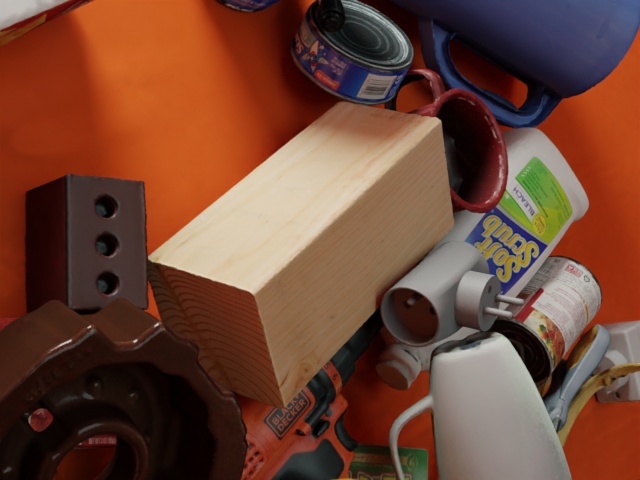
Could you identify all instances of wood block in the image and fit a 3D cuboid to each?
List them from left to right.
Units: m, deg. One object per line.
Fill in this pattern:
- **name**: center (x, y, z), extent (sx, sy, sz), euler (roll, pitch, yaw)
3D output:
- **wood block**: center (-0.005, 0.001, 0.693), extent (0.205, 0.090, 0.091), euler (-43, 135, -38)

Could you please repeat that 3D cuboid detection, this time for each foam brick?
- **foam brick**: center (-0.135, 0.006, 0.616), extent (0.052, 0.051, 0.078), euler (3, 80, -41)

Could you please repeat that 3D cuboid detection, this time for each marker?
- **marker**: center (0.007, -0.185, 0.766), extent (0.020, 0.020, 0.121), euler (39, 30, -31)

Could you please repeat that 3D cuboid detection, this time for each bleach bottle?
- **bleach bottle**: center (0.121, 0.023, 0.840), extent (0.102, 0.068, 0.250), euler (53, 55, -21)

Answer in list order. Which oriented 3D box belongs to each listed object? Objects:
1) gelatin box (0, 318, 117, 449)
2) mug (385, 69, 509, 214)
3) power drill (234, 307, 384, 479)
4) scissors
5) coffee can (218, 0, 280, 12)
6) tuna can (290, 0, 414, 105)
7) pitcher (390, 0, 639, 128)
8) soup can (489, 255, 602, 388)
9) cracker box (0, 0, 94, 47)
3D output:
- **gelatin box**: center (-0.157, 0.081, 0.597), extent (0.089, 0.030, 0.073), euler (7, 77, -42)
- **mug**: center (0.078, -0.069, 0.801), extent (0.093, 0.082, 0.117), euler (-16, 92, -46)
- **power drill**: center (0.024, 0.146, 0.714), extent (0.187, 0.057, 0.184), euler (51, 61, -11)
- **scissors**: center (0.194, 0.121, 0.825), extent (0.016, 0.096, 0.201), euler (39, 14, -1)
- **coffee can**: center (-0.014, -0.221, 0.708), extent (0.102, 0.141, 0.103), euler (9, 76, -41)
- **tuna can**: center (0.024, -0.138, 0.771), extent (0.086, 0.034, 0.086), euler (18, 40, -16)
- **pitcher**: center (0.132, -0.204, 0.856), extent (0.242, 0.145, 0.149), euler (18, 47, -35)
- **soup can**: center (0.182, 0.066, 0.882), extent (0.102, 0.069, 0.068), euler (-41, 109, -40)
- **cracker box**: center (-0.208, -0.174, 0.546), extent (0.164, 0.072, 0.213), euler (62, 36, -14)
